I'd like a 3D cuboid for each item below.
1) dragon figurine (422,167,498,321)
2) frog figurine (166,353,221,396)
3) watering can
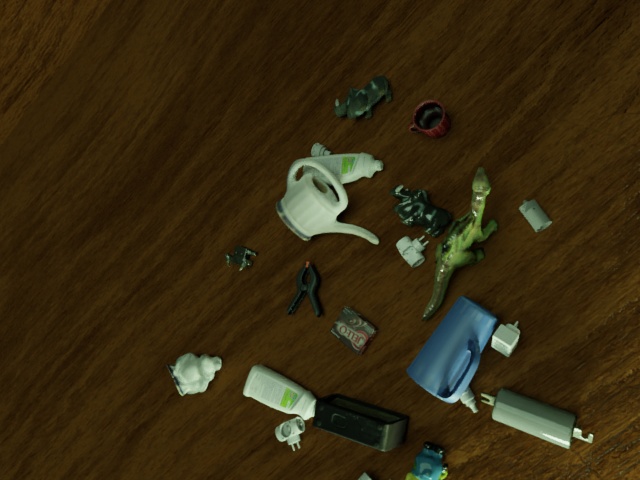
[{"bbox_3d":[0.327,0.019,1.267,0.123,0.241,0.410,25,90,27],"label":"dragon figurine"},{"bbox_3d":[-0.400,0.426,1.689,0.160,0.120,0.140,-26,51,-16],"label":"frog figurine"},{"bbox_3d":[0.005,-0.078,1.546,0.221,0.105,0.349,-42,81,30],"label":"watering can"}]
